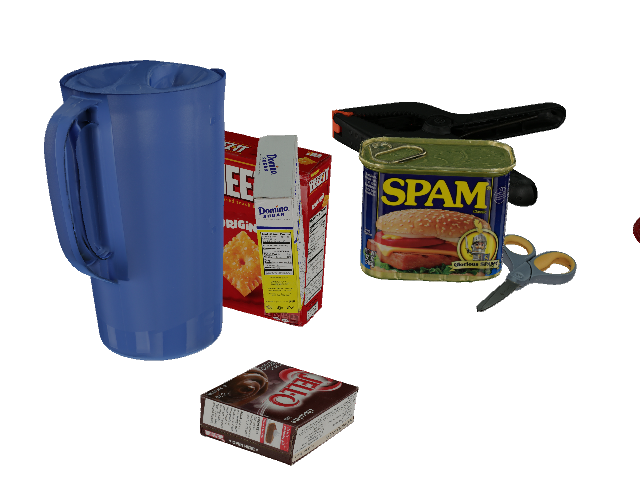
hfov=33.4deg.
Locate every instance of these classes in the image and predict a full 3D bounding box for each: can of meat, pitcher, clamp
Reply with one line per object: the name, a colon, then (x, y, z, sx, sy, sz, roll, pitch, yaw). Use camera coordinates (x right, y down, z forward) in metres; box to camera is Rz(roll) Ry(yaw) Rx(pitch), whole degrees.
can of meat: (0.076, -0.020, 0.717, 0.102, 0.084, 0.057, 2, 24, 3)
pitcher: (-0.148, -0.023, 0.893, 0.149, 0.243, 0.145, -5, 21, -13)
clamp: (0.114, -0.095, 0.960, 0.210, 0.036, 0.164, 14, 35, 23)

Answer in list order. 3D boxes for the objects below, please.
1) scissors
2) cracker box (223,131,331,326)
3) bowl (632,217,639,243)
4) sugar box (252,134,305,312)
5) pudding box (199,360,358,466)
scissors: (0.194, 0.031, 1.116, 0.201, 0.016, 0.096, -11, 37, -43)
cracker box: (-0.079, -0.014, 1.312, 0.164, 0.214, 0.072, 14, 30, 20)
bowl: (0.417, 0.018, 1.149, 0.162, 0.055, 0.162, -1, 25, 0)
sugar box: (-0.042, -0.014, 1.103, 0.048, 0.093, 0.176, -2, -44, 4)
pudding box: (-0.033, 0.139, 0.877, 0.090, 0.039, 0.113, 12, 17, 25)
